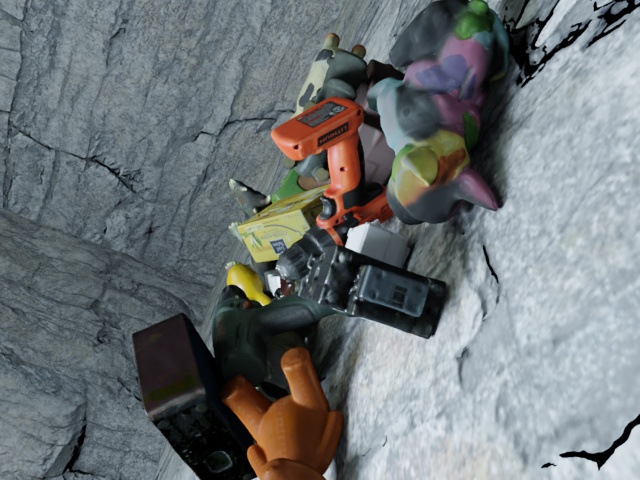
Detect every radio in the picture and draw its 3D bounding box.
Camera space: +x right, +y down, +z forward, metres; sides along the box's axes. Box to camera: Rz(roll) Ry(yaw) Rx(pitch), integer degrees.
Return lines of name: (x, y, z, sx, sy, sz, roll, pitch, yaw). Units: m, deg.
radio: (-0.149, 0.212, 0.674, 0.131, 0.073, 0.229, -122, 9, -48)

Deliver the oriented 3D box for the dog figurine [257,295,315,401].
dog figurine: (-0.041, 0.152, 0.800, 0.172, 0.121, 0.190, -3, 41, 40)

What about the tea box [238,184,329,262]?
tea box: (-0.033, -0.024, 0.788, 0.098, 0.068, 0.170, -36, 15, -34)

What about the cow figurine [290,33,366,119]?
cow figurine: (-0.002, -0.220, 0.873, 0.194, 0.085, 0.127, -55, 11, 42)

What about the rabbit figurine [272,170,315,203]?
rabbit figurine: (-0.025, -0.099, 1.086, 0.170, 0.121, 0.159, 101, -179, -75)

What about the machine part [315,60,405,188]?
machine part: (0.071, -0.158, 0.837, 0.201, 0.087, 0.201, -86, 21, -50)

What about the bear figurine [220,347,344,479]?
bear figurine: (-0.038, 0.223, 0.552, 0.120, 0.131, 0.196, -26, 15, 9)

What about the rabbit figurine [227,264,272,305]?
rabbit figurine: (-0.152, 0.135, 1.109, 0.163, 0.122, 0.173, 40, 140, 50)

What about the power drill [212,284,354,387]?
power drill: (-0.057, 0.087, 0.730, 0.207, 0.085, 0.232, -22, 24, 6)

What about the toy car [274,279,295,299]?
toy car: (-0.052, 0.035, 1.004, 0.202, 0.053, 0.089, -100, 27, -60)

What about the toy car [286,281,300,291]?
toy car: (-0.002, -0.003, 0.905, 0.056, 0.073, 0.202, 137, 152, -63)

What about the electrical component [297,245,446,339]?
electrical component: (0.049, 0.048, 0.512, 0.134, 0.115, 0.058, 171, 115, -75)

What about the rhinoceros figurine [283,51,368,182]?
rhinoceros figurine: (0.012, -0.174, 0.772, 0.112, 0.073, 0.190, -71, 5, -68)

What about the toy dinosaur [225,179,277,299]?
toy dinosaur: (-0.132, 0.052, 1.238, 0.192, 0.131, 0.404, 29, 125, 59)

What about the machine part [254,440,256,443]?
machine part: (-0.125, 0.336, 0.849, 0.243, 0.079, 0.079, 129, 159, -55)

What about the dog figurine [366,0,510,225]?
dog figurine: (0.123, -0.119, 0.517, 0.191, 0.108, 0.219, -57, 21, 32)
